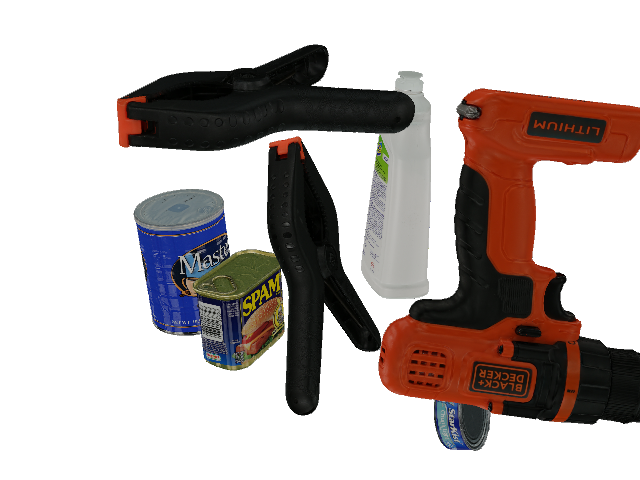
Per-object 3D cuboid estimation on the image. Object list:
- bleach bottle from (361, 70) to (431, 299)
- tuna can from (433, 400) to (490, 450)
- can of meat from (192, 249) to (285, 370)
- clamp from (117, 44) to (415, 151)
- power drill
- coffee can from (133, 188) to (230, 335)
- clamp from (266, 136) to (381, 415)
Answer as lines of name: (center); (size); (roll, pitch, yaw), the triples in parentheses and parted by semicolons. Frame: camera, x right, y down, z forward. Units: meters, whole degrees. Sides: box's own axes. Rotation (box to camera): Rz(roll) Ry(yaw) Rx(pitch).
bleach bottle: (0.094, -0.066, 1.223); (0.068, 0.251, 0.103); (-3, 23, -16)
tuna can: (0.157, 0.190, 1.186); (0.034, 0.086, 0.086); (-5, -3, 30)
can of meat: (-0.077, 0.068, 1.053); (0.058, 0.084, 0.101); (11, 27, 27)
clamp: (-0.042, -0.088, 0.646); (0.171, 0.039, 0.120); (-6, 23, -19)
power drill: (0.135, 0.013, 0.611); (0.184, 0.188, 0.057); (7, 8, -5)
coffee can: (-0.154, 0.024, 1.236); (0.103, 0.140, 0.103); (-4, 26, 2)
clamp: (-0.002, 0.021, 0.867); (0.036, 0.210, 0.164); (-9, 2, 24)
